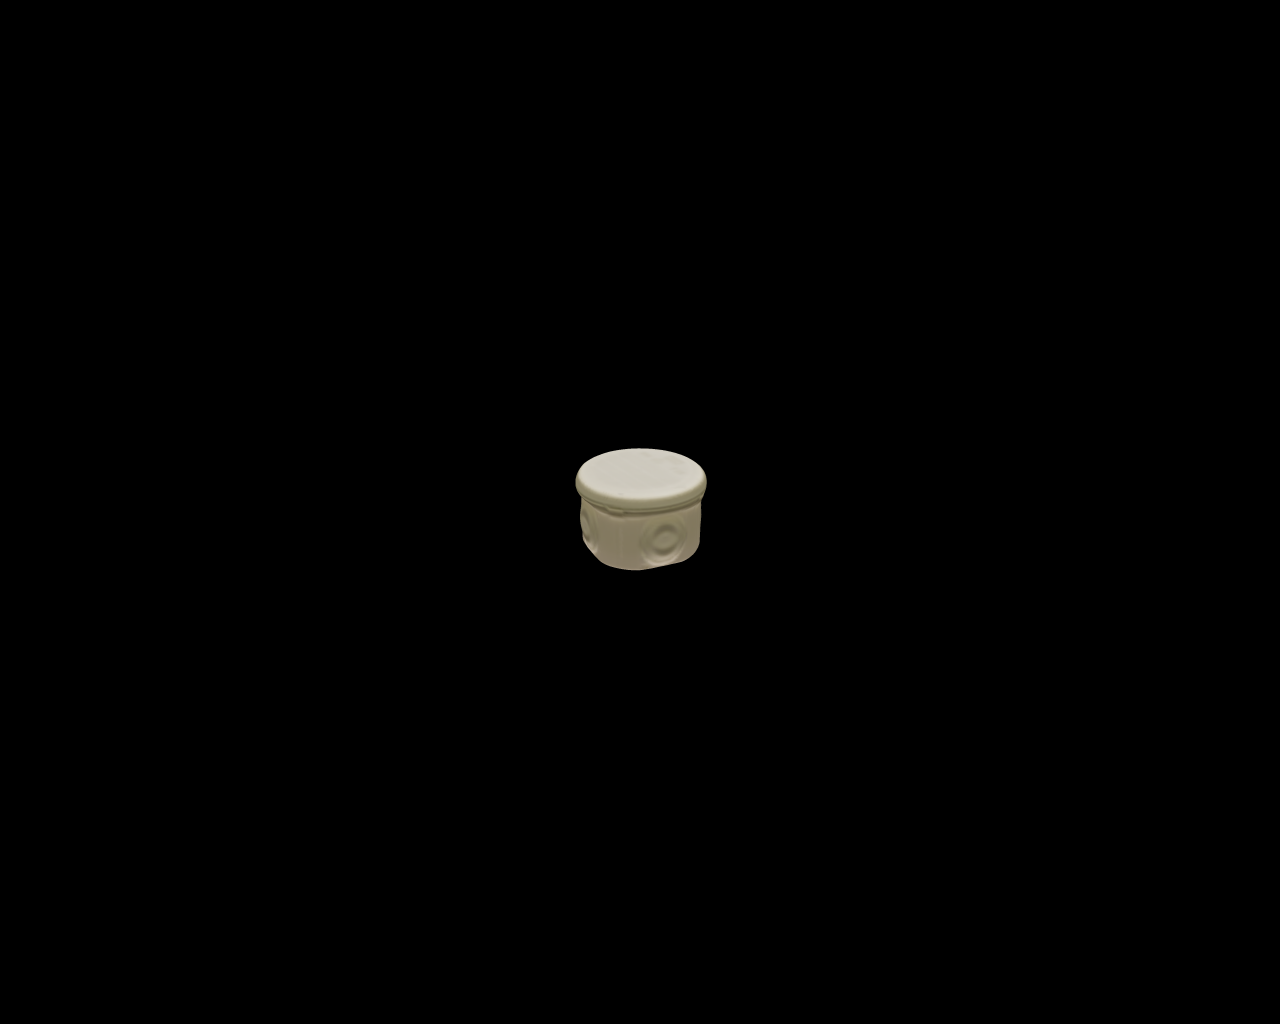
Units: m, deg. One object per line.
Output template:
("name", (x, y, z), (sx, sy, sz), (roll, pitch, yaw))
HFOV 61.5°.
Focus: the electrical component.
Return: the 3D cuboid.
("electrical component", (0.001, -0.003, 0.650), (0.080, 0.050, 0.080), (0, 26, 0))
